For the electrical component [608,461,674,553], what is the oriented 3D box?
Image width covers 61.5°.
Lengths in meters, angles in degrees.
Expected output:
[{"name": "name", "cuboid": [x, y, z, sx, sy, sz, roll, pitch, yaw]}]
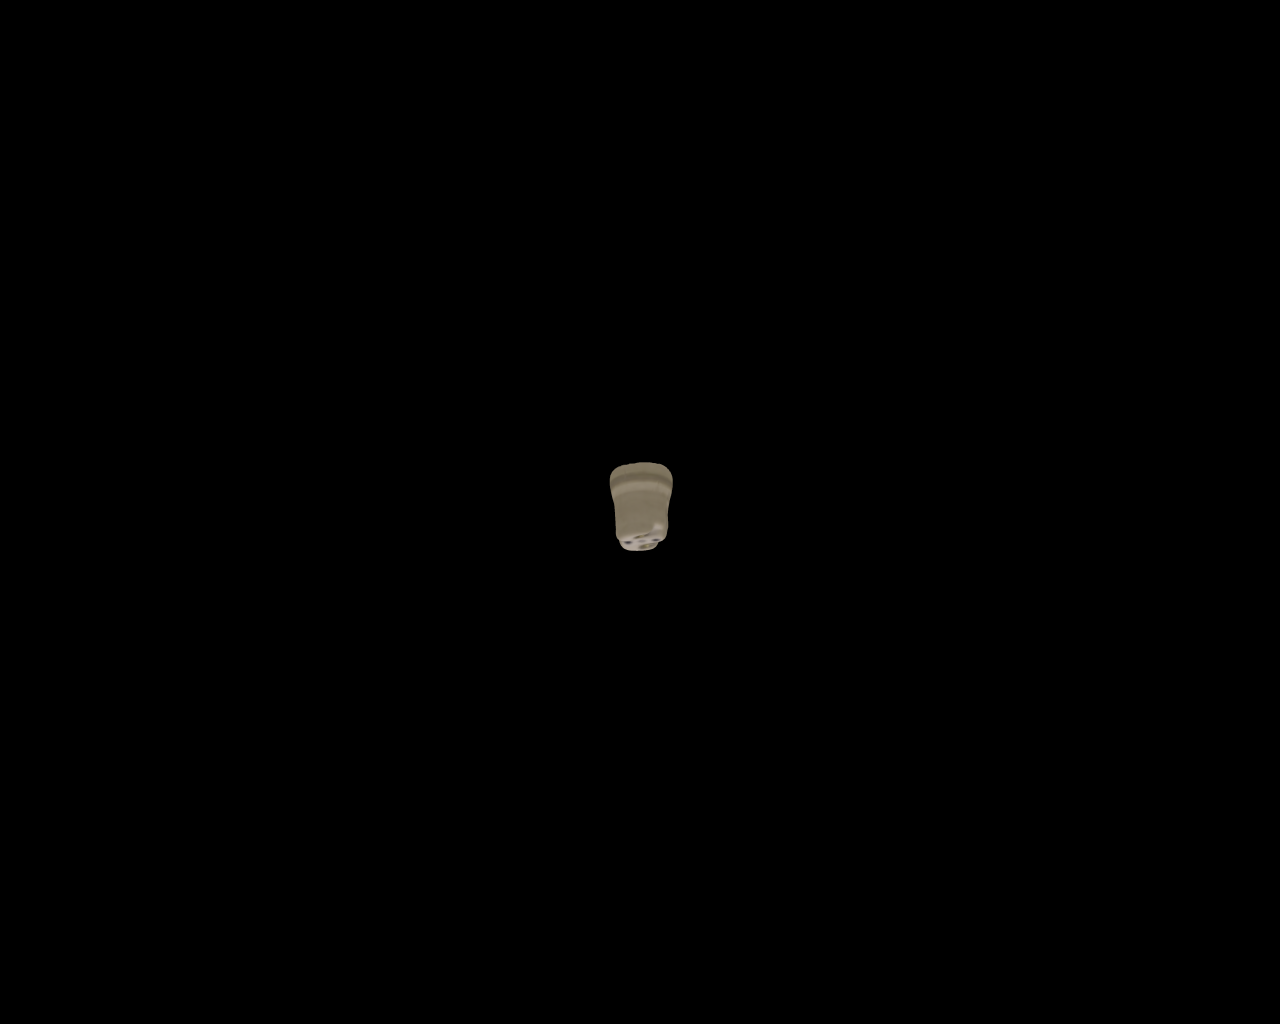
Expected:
[{"name": "electrical component", "cuboid": [0.001, -0.003, 0.650, 0.040, 0.046, 0.040, 0, -22, 0]}]
